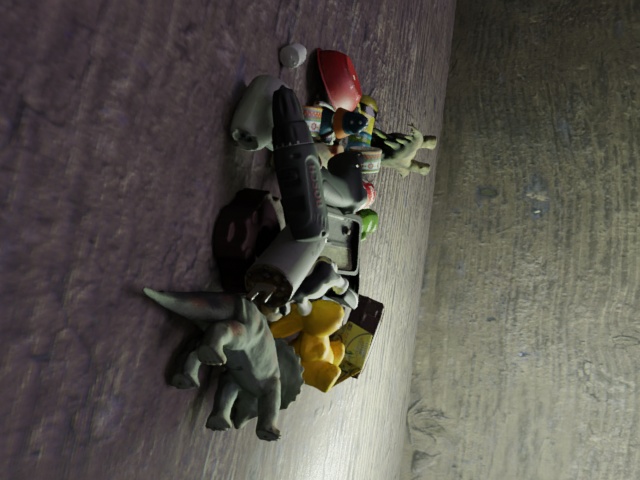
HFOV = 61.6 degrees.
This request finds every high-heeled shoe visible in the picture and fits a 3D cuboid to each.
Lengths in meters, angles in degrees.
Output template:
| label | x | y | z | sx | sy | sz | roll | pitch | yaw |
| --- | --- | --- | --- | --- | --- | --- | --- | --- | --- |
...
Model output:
| label | x | y | z | sx | sy | sz | roll | pitch | yaw |
| --- | --- | --- | --- | --- | --- | --- | --- | --- | --- |
| high-heeled shoe | 0.073 | 0.086 | 1.321 | 0.249 | 0.086 | 0.145 | 146 | -31 | -84 |

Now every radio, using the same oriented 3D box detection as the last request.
| label | x | y | z | sx | sy | sz | roll | pitch | yaw |
| --- | --- | --- | --- | --- | --- | --- | --- | --- | --- |
| radio | -0.002 | -0.003 | 1.070 | 0.229 | 0.073 | 0.131 | 11 | 85 | -56 |

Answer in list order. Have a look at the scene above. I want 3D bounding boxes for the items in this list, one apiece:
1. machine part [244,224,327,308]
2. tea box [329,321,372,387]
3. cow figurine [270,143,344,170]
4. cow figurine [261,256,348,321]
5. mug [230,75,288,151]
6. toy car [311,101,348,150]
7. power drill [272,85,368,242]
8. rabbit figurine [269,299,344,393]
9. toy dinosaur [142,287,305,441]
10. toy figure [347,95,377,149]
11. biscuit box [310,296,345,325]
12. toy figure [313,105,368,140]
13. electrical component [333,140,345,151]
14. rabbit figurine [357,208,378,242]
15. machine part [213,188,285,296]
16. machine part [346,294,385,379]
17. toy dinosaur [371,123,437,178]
| label | x | y | z | sx | sy | sz | roll | pitch | yaw |
| --- | --- | --- | --- | --- | --- | --- | --- | --- | --- |
| machine part | -0.050 | 0.031 | 0.846 | 0.243 | 0.079 | 0.079 | -53 | 144 | -58 |
| tea box | 0.037 | 0.265 | 1.212 | 0.169 | 0.068 | 0.098 | -44 | -163 | 47 |
| cow figurine | -0.020 | -0.149 | 1.025 | 0.195 | 0.127 | 0.085 | -9 | 104 | -56 |
| cow figurine | -0.041 | 0.088 | 0.951 | 0.068 | 0.167 | 0.098 | 62 | 7 | 27 |
| mug | -0.090 | -0.183 | 0.843 | 0.107 | 0.081 | 0.109 | -63 | 140 | -32 |
| toy car | 0.022 | -0.243 | 1.186 | 0.201 | 0.056 | 0.073 | 21 | 75 | -71 |
| power drill | 0.001 | -0.116 | 0.856 | 0.207 | 0.086 | 0.232 | -4 | 87 | -66 |
| rabbit figurine | -0.013 | 0.181 | 1.048 | 0.122 | 0.162 | 0.173 | -48 | 161 | -58 |
| toy dinosaur | -0.124 | 0.158 | 0.797 | 0.192 | 0.131 | 0.404 | -80 | 160 | -51 |
| toy figure | 0.094 | -0.271 | 1.341 | 0.089 | 0.082 | 0.180 | 3 | 89 | -40 |
| biscuit box | 0.003 | 0.167 | 1.233 | 0.202 | 0.063 | 0.059 | 38 | 57 | -68 |
| toy figure | 0.024 | -0.229 | 1.043 | 0.058 | 0.155 | 0.064 | -60 | 148 | -45 |
| electrical component | 0.016 | -0.146 | 1.143 | 0.119 | 0.075 | 0.047 | -39 | 151 | -7 |
| rabbit figurine | 0.051 | 0.009 | 1.258 | 0.159 | 0.121 | 0.170 | -42 | 150 | -58 |
| machine part | -0.108 | 0.005 | 0.879 | 0.179 | 0.056 | 0.179 | 6 | 90 | -72 |
| machine part | 0.101 | 0.248 | 1.399 | 0.201 | 0.087 | 0.201 | 30 | 80 | -83 |
| toy dinosaur | 0.203 | -0.239 | 1.437 | 0.471 | 0.198 | 0.105 | 165 | -67 | -76 |
